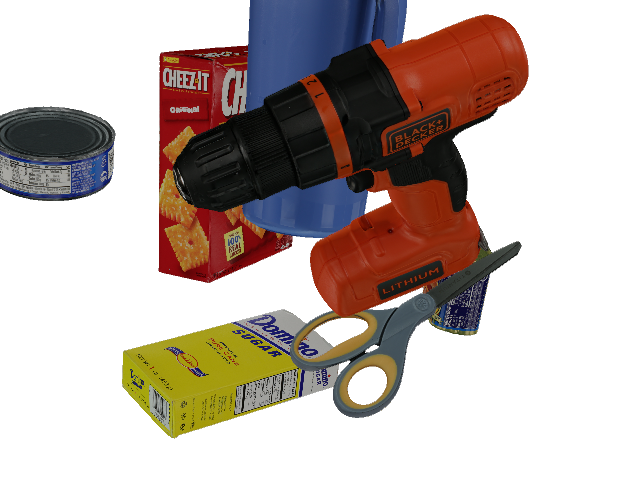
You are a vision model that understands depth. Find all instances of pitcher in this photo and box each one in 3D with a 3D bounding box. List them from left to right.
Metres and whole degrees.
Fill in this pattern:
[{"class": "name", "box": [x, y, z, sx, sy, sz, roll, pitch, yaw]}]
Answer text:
[{"class": "pitcher", "box": [0.002, -0.127, 0.904, 0.145, 0.243, 0.149, 9, 15, 11]}]

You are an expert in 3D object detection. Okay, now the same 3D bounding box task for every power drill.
[{"class": "power drill", "box": [0.022, -0.027, 0.583, 0.184, 0.057, 0.187, -21, -28, -5]}]

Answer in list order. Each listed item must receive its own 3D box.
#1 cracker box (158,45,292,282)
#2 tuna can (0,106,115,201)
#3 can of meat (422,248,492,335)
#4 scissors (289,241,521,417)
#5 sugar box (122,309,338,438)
[{"class": "cracker box", "box": [-0.087, -0.081, 1.063, 0.072, 0.214, 0.163, 11, 17, 27]}, {"class": "tuna can", "box": [-0.185, -0.060, 0.735, 0.086, 0.034, 0.086, 6, 29, -3]}, {"class": "can of meat", "box": [0.144, 0.043, 1.135, 0.057, 0.084, 0.102, 7, 18, -6]}, {"class": "scissors", "box": [0.077, 0.070, 0.811, 0.201, 0.096, 0.016, -17, -27, -7]}, {"class": "sugar box", "box": [-0.079, 0.115, 0.963, 0.175, 0.048, 0.093, -16, 34, -33]}]
